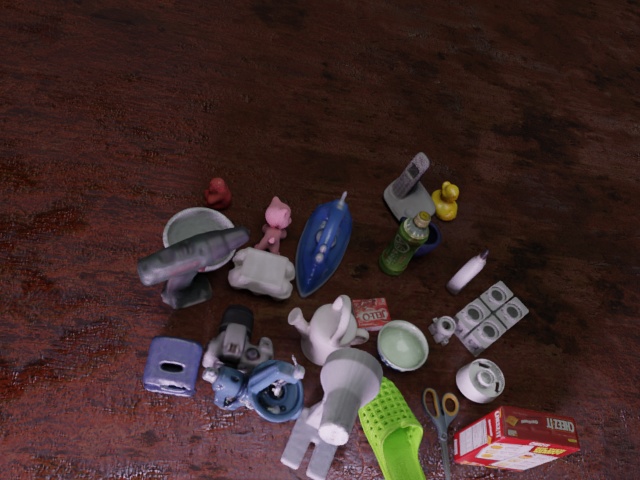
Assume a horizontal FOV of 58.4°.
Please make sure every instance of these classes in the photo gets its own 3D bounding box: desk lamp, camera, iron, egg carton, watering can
[{"bbox_3d":[0.028,0.337,1.111,0.118,0.213,0.203,25,54,0],"label":"desk lamp"},{"bbox_3d":[-0.163,0.208,1.205,0.143,0.100,0.137,13,55,-9],"label":"camera"},{"bbox_3d":[0.013,0.005,1.371,0.118,0.141,0.258,22,54,-2],"label":"iron"},{"bbox_3d":[-0.133,0.079,1.320,0.150,0.069,0.107,15,54,-8],"label":"egg carton"},{"bbox_3d":[0.020,0.188,1.219,0.173,0.194,0.101,-6,59,-21],"label":"watering can"}]

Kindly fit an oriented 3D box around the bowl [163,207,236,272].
[{"bbox_3d":[-0.276,0.011,1.316,0.168,0.074,0.167,9,55,-12],"label":"bowl"}]

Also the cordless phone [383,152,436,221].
[{"bbox_3d":[0.256,-0.129,1.511,0.094,0.185,0.147,-22,66,-28],"label":"cordless phone"}]

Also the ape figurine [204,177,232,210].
[{"bbox_3d":[-0.251,-0.120,1.400,0.076,0.092,0.078,29,54,3],"label":"ape figurine"}]

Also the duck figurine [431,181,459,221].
[{"bbox_3d":[0.357,-0.114,1.594,0.078,0.086,0.104,0,58,-18],"label":"duck figurine"}]

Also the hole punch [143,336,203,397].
[{"bbox_3d":[-0.291,0.252,1.141,0.109,0.091,0.101,11,55,-10],"label":"hole punch"}]

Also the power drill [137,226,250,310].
[{"bbox_3d":[-0.266,0.059,1.204,0.230,0.208,0.075,-18,64,-27],"label":"power drill"}]

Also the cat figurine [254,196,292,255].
[{"bbox_3d":[-0.106,-0.035,1.374,0.067,0.117,0.128,17,54,-6],"label":"cat figurine"}]

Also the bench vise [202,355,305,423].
[{"bbox_3d":[-0.116,0.284,1.096,0.208,0.219,0.121,1,57,-17],"label":"bench vise"}]

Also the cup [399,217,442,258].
[{"bbox_3d":[0.243,-0.003,1.479,0.117,0.095,0.092,37,54,8],"label":"cup"}]

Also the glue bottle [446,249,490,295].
[{"bbox_3d":[0.378,0.071,1.424,0.078,0.173,0.037,-33,71,-32],"label":"glue bottle"}]
